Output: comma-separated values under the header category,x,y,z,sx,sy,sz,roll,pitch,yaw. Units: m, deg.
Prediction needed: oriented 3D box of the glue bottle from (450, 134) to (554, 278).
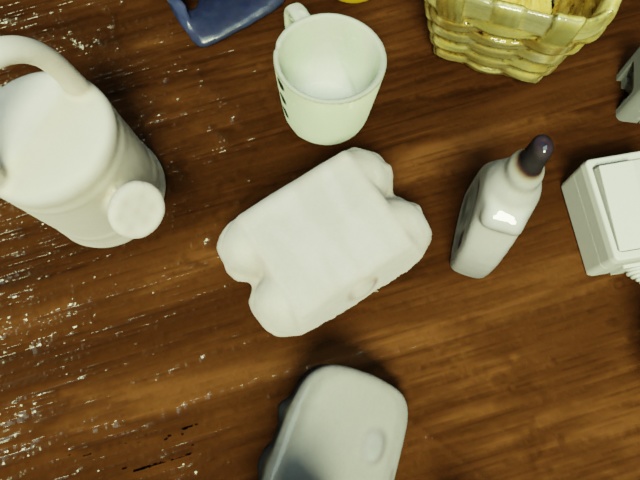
category,x,y,z,sx,sy,sz,roll,pitch,yaw
glue bottle,0.124,-0.027,0.387,0.037,0.173,0.078,15,76,7

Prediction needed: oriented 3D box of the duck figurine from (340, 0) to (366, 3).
category,x,y,z,sx,sy,sz,roll,pitch,yaw
duck figurine,0.026,-0.273,0.503,0.077,0.086,0.104,-15,74,-1

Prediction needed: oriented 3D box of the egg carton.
category,x,y,z,sx,sy,sz,roll,pitch,yaw
egg carton,0.004,0.002,0.438,0.150,0.069,0.107,-33,76,-6

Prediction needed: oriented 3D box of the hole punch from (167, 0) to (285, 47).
category,x,y,z,sx,sy,sz,roll,pitch,yaw
hole punch,-0.098,-0.244,0.499,0.109,0.091,0.101,-32,75,-6

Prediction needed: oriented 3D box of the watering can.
category,x,y,z,sx,sy,sz,roll,pitch,yaw
watering can,-0.179,-0.064,0.401,0.172,0.194,0.101,15,76,7

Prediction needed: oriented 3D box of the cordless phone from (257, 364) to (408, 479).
category,x,y,z,sx,sy,sz,roll,pitch,yaw
cordless phone,0.002,0.147,0.339,0.094,0.185,0.148,15,76,7
